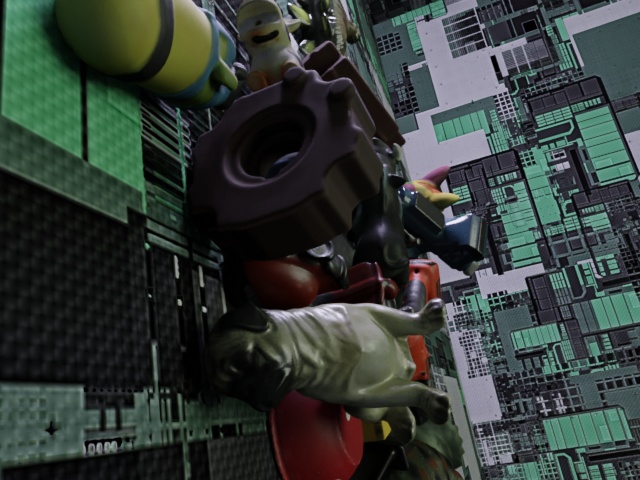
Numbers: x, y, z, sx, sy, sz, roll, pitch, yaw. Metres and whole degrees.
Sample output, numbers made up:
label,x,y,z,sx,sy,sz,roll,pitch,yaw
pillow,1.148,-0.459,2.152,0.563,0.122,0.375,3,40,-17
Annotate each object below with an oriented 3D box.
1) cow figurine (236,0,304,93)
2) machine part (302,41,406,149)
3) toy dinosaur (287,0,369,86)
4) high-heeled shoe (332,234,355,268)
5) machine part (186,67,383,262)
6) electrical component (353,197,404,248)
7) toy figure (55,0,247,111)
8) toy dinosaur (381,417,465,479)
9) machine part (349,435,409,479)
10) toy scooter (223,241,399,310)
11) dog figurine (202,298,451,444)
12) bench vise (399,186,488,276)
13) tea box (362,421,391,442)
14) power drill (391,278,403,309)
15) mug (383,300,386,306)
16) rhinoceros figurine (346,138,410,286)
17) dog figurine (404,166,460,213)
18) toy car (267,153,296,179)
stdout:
label,x,y,z,sx,sy,sz,roll,pitch,yaw
cow figurine,-0.051,-0.211,0.687,0.127,0.086,0.194,-93,166,-59
machine part,0.038,-0.214,0.874,0.201,0.087,0.201,51,7,-17
toy dinosaur,0.009,-0.454,1.123,0.198,0.105,0.471,24,47,-66
high-heeled shoe,-0.002,-0.002,0.755,0.145,0.086,0.248,39,-45,56
machine part,-0.034,-0.067,0.461,0.056,0.179,0.179,51,28,-49
electrical component,0.067,-0.017,0.778,0.115,0.058,0.134,-127,-145,-52
toy figure,-0.116,-0.146,0.410,0.180,0.082,0.089,33,42,-71
toy dinosaur,0.121,0.336,0.726,0.404,0.131,0.192,24,35,-61
machine part,0.058,0.270,0.645,0.139,0.084,0.039,-21,119,-63
toy scooter,0.000,0.044,0.527,0.183,0.135,0.075,53,28,-51
dog figurine,-0.005,0.105,0.467,0.172,0.191,0.121,111,-18,-56
bench vise,0.147,0.000,0.893,0.223,0.241,0.129,24,61,-35
tea box,0.061,0.198,0.712,0.169,0.068,0.098,22,58,-72
power drill,0.129,0.149,0.943,0.231,0.086,0.207,64,24,-44
mug,0.043,0.108,0.690,0.109,0.081,0.107,-51,142,-14
rhinoceros figurine,0.063,-0.034,0.624,0.112,0.073,0.190,79,10,-54
dog figurine,0.132,-0.083,0.966,0.191,0.219,0.108,56,21,-52
toy car,-0.022,-0.065,0.606,0.162,0.109,0.102,-80,150,-57
